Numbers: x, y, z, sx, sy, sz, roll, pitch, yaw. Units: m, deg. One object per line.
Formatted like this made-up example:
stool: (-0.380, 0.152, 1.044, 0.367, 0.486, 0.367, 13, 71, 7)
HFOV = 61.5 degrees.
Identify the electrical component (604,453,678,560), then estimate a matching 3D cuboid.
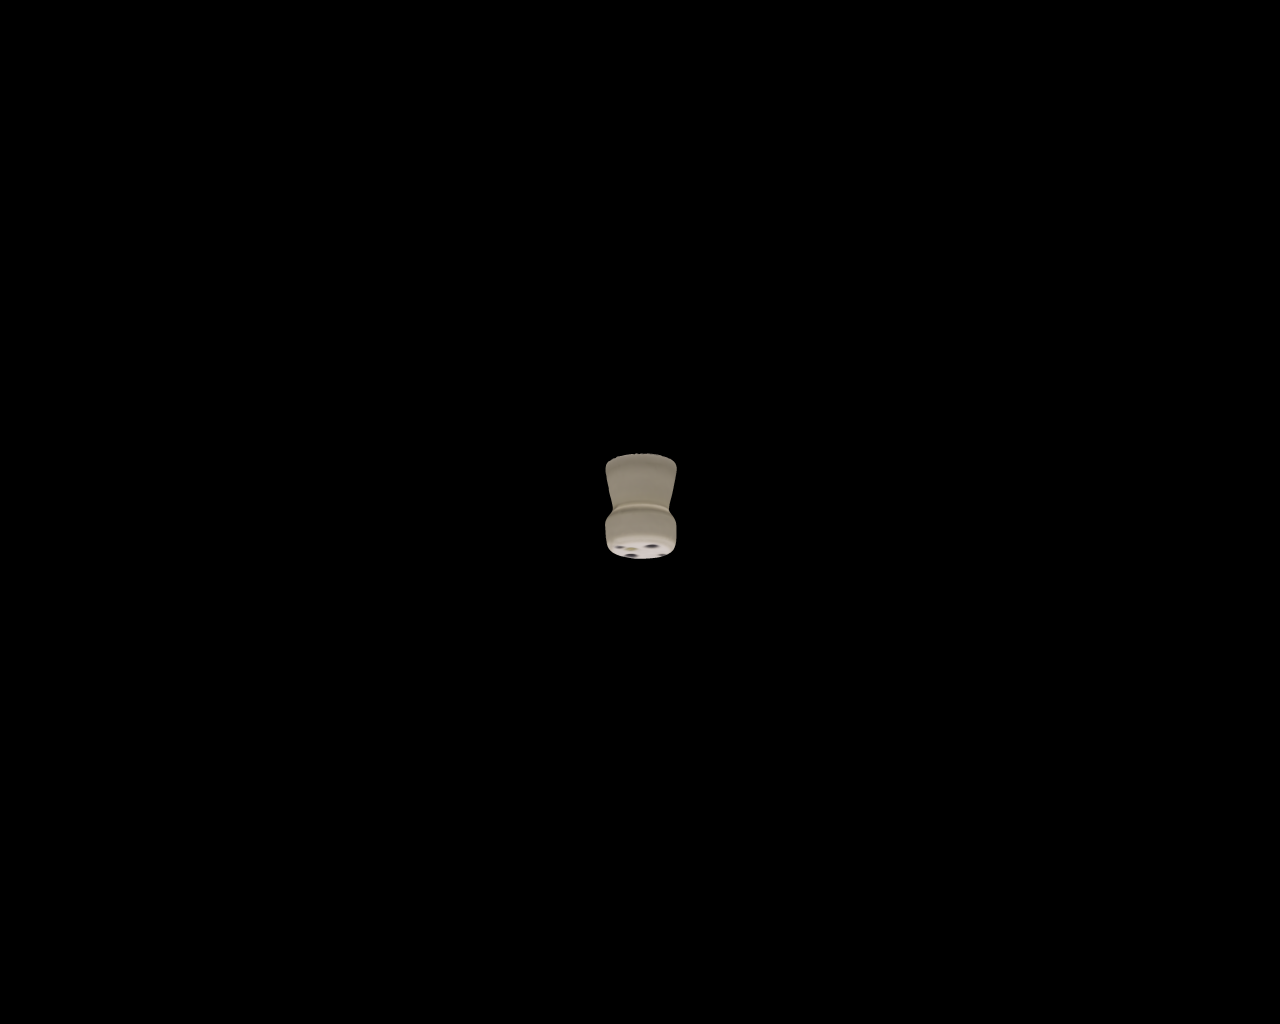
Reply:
electrical component: (0.001, -0.003, 0.650, 0.045, 0.055, 0.044, 0, -18, 0)
